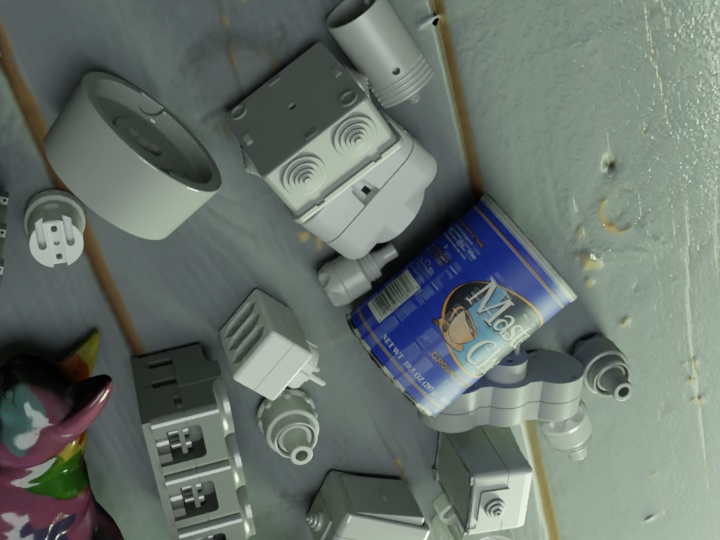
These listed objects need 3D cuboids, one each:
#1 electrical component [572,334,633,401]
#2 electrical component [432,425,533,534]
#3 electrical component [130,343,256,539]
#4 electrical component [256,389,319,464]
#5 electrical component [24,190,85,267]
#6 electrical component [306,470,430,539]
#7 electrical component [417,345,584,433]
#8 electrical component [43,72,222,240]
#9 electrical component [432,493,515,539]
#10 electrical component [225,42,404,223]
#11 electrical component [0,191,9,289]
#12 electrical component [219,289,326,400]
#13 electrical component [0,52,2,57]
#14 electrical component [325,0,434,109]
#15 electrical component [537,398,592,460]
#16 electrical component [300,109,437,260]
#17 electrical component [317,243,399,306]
[{"bbox_3d":[0.205,0.085,0.898,0.043,0.062,0.043,-8,118,-14],"label":"electrical component"},{"bbox_3d":[0.106,0.172,0.891,0.061,0.096,0.061,-4,118,-16],"label":"electrical component"},{"bbox_3d":[-0.122,0.142,0.807,0.062,0.089,0.150,-13,120,-11],"label":"electrical component"},{"bbox_3d":[-0.052,0.126,0.837,0.048,0.062,0.048,-8,119,-14],"label":"electrical component"},{"bbox_3d":[-0.203,-0.027,0.717,0.040,0.046,0.040,-8,119,-14],"label":"electrical component"},{"bbox_3d":[0.002,0.208,0.898,0.096,0.061,0.061,17,111,-25],"label":"electrical component"},{"bbox_3d":[0.116,0.083,0.873,0.138,0.052,0.073,-4,118,-14],"label":"electrical component"},{"bbox_3d":[-0.149,-0.066,0.682,0.108,0.108,0.060,35,109,-29],"label":"electrical component"},{"bbox_3d":[0.103,0.235,0.947,0.058,0.057,0.078,-40,121,6],"label":"electrical component"},{"bbox_3d":[-0.033,-0.093,0.707,0.100,0.099,0.048,-37,134,4],"label":"electrical component"},{"bbox_3d":[-0.252,-0.003,0.653,0.062,0.150,0.089,9,114,-20],"label":"electrical component"},{"bbox_3d":[-0.057,0.063,0.801,0.077,0.065,0.047,34,104,-30],"label":"electrical component"},{"bbox_3d":[-0.260,-0.132,0.645,0.066,0.048,0.055,-34,129,2],"label":"electrical component"},{"bbox_3d":[0.017,-0.145,0.727,0.043,0.043,0.081,-37,121,3],"label":"electrical component"},{"bbox_3d":[0.180,0.138,0.929,0.043,0.043,0.062,-28,123,-2],"label":"electrical component"},{"bbox_3d":[0.006,-0.058,0.763,0.059,0.053,0.095,36,102,-30],"label":"electrical component"},{"bbox_3d":[0.000,0.000,0.804,0.061,0.035,0.035,-31,122,-2],"label":"electrical component"}]
